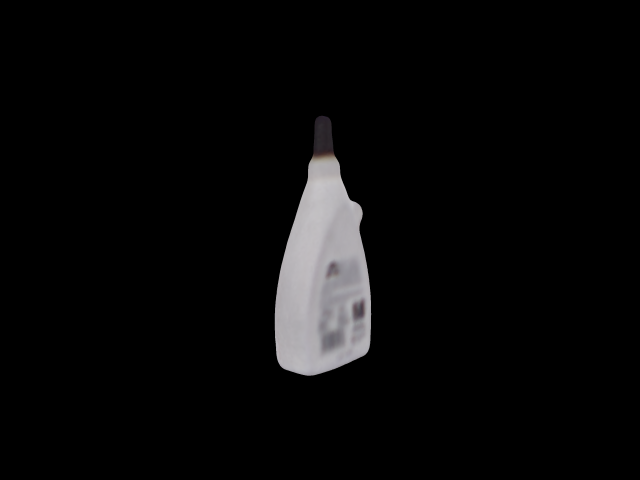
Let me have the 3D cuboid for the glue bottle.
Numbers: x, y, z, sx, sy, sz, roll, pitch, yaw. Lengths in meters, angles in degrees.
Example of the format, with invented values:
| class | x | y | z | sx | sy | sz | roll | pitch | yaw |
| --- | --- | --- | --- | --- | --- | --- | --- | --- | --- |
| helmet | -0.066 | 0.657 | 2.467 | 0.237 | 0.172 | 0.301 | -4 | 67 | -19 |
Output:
| class | x | y | z | sx | sy | sz | roll | pitch | yaw |
| --- | --- | --- | --- | --- | --- | --- | --- | --- | --- |
| glue bottle | 0.004 | 0.001 | 0.400 | 0.037 | 0.173 | 0.078 | 5 | 8 | 40 |
